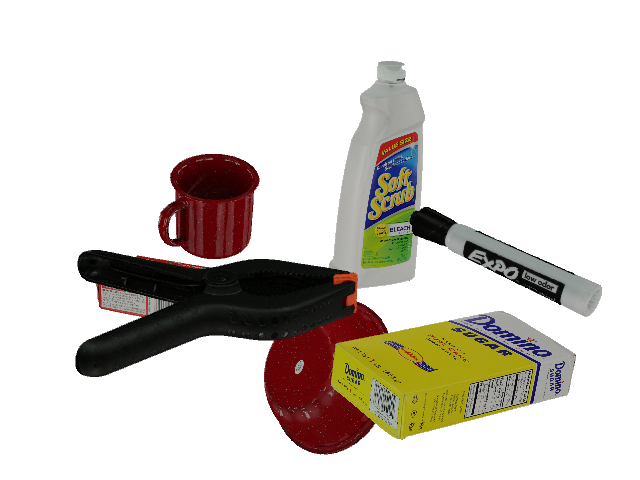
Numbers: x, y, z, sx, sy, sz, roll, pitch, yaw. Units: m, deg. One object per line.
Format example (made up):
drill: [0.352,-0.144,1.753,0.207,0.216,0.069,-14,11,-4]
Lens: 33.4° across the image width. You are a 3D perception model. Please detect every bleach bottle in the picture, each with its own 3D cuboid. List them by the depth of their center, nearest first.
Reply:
bleach bottle: [0.066,-0.075,1.209,0.102,0.251,0.068,-7,21,-24]

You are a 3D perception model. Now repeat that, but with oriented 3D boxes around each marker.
marker: [0.101,0.009,0.603,0.121,0.020,0.020,27,15,32]

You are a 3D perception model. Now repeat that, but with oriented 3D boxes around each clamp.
clamp: [-0.079,0.039,0.772,0.209,0.036,0.165,-6,25,-17]

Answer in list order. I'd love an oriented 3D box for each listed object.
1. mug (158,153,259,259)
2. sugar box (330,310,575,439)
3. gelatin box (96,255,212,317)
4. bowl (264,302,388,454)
mug: [-0.122,-0.029,1.132,0.093,0.081,0.117,33,44,32]
sugar box: [0.107,0.102,0.850,0.175,0.048,0.093,-11,27,-32]
gelatin box: [-0.143,0.042,0.954,0.089,0.030,0.073,9,21,18]
bowl: [-0.005,0.132,1.078,0.162,0.162,0.055,0,-17,43]
